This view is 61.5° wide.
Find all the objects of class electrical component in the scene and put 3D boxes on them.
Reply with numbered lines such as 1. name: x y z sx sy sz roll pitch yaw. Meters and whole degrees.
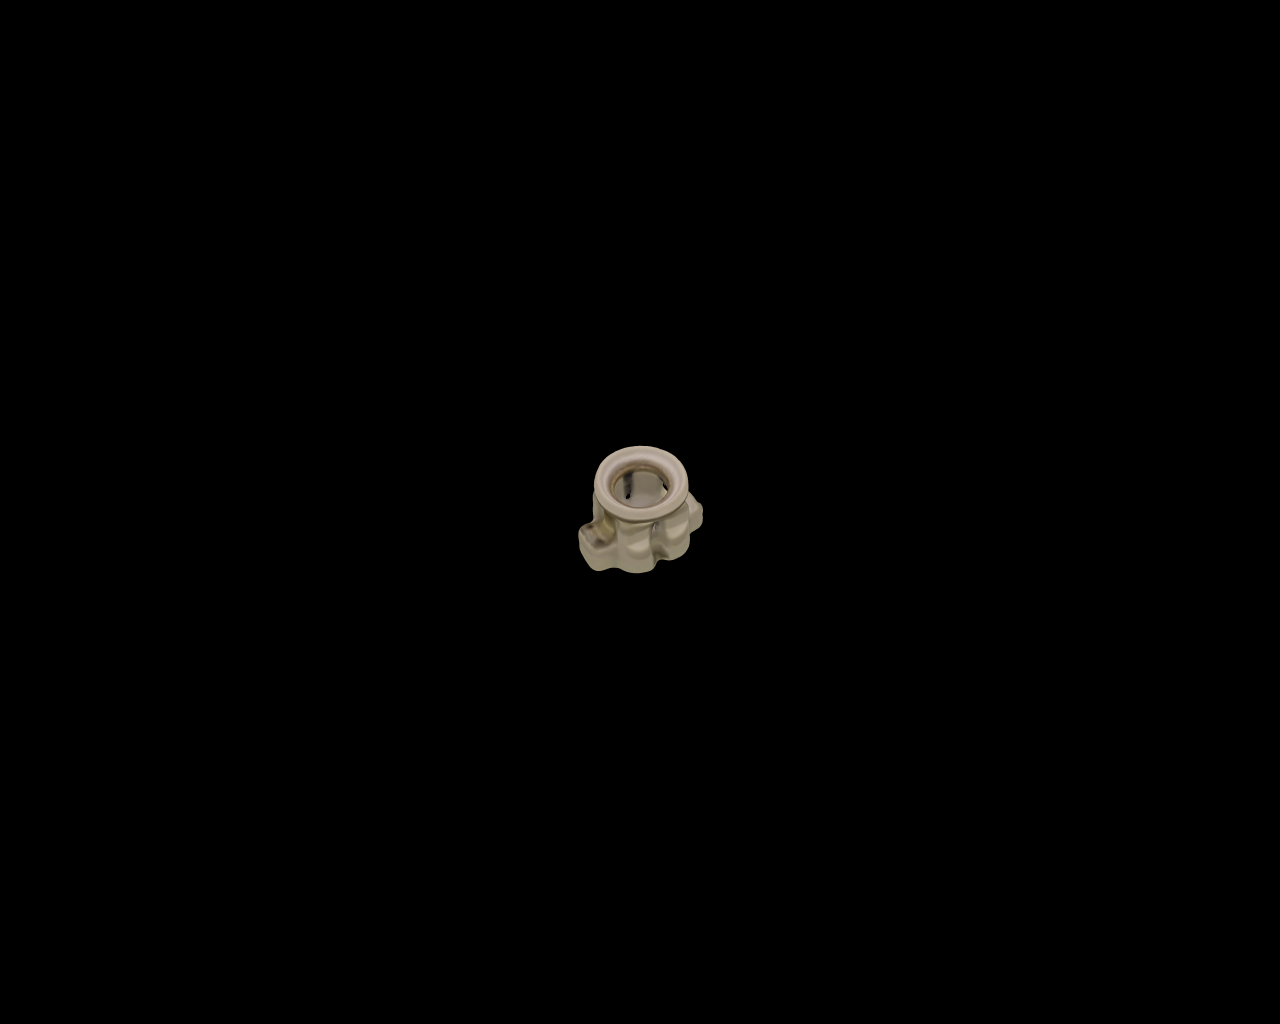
1. electrical component: 0.001 -0.003 0.650 0.078 0.058 0.056 -22 -38 -18
